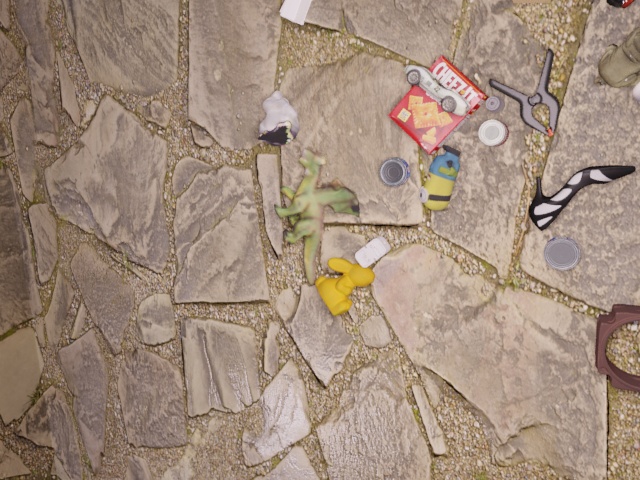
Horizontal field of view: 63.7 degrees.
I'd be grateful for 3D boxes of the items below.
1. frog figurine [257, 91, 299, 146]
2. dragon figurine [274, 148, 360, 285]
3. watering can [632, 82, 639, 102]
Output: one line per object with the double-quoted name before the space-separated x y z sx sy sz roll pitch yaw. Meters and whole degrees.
"frog figurine" -0.132 -0.378 1.610 0.135 0.121 0.163 -35 46 34
"dragon figurine" 0.005 -0.079 1.578 0.241 0.123 0.408 -18 98 18
"watering can" 0.843 -0.363 1.073 0.345 0.223 0.105 -20 72 26
